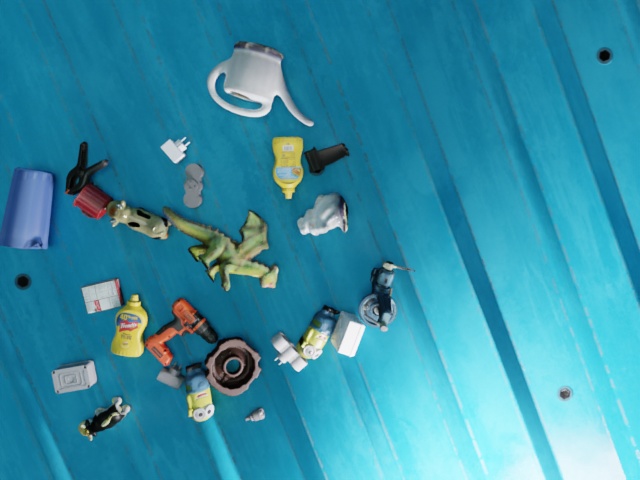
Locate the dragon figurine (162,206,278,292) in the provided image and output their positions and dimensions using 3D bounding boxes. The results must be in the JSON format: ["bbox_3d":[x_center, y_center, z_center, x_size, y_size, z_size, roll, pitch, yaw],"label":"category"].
[{"bbox_3d":[-0.281,0.003,1.619,0.245,0.121,0.409,-37,96,-16],"label":"dragon figurine"}]

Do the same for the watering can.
[{"bbox_3d":[-0.167,-0.480,1.579,0.347,0.104,0.224,14,92,-2],"label":"watering can"}]

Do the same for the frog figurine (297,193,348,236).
[{"bbox_3d":[0.005,-0.081,1.604,0.159,0.120,0.140,-4,61,7],"label":"frog figurine"}]
